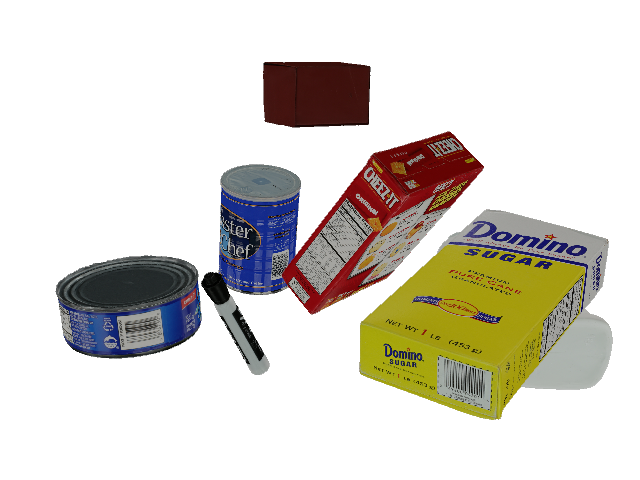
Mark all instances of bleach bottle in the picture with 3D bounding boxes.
[{"bbox_3d":[0.171,0.049,0.988,0.102,0.068,0.251,3,20,-11],"label":"bleach bottle"}]

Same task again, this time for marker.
[{"bbox_3d":[-0.074,0.072,0.928,0.020,0.121,0.020,-14,40,12],"label":"marker"}]

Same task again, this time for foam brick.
[{"bbox_3d":[-0.003,-0.124,0.905,0.078,0.051,0.053,-6,15,-33],"label":"foam brick"}]

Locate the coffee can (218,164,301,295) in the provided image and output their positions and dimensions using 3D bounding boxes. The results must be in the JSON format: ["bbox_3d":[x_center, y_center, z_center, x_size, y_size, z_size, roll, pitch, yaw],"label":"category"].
[{"bbox_3d":[-0.080,-0.015,1.387,0.103,0.140,0.103,3,27,-2],"label":"coffee can"}]

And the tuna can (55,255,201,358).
[{"bbox_3d":[-0.115,0.040,0.650,0.086,0.034,0.086,-3,19,1],"label":"tuna can"}]

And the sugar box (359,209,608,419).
[{"bbox_3d":[0.108,0.039,0.679,0.093,0.048,0.175,17,36,28],"label":"sugar box"}]

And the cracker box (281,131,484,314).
[{"bbox_3d":[0.069,-0.023,1.245,0.163,0.072,0.214,-22,-24,-49],"label":"cracker box"}]
